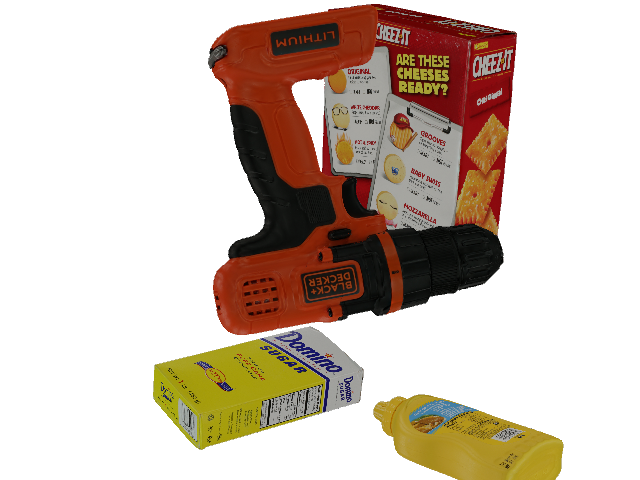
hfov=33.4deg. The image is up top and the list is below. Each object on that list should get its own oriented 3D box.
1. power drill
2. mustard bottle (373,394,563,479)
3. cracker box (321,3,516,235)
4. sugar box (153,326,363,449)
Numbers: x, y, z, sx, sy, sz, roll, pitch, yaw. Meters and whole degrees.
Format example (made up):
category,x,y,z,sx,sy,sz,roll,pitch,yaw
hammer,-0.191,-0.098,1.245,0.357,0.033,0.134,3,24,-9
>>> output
category,x,y,z,sx,sy,sz,roll,pitch,yaw
power drill,0.014,-0.044,0.656,0.184,0.187,0.057,-11,0,-14
mustard bottle,0.128,0.191,1.028,0.192,0.058,0.096,15,22,41
cracker box,0.081,-0.088,0.936,0.071,0.214,0.164,-19,30,-40
sugar box,-0.057,0.133,0.997,0.175,0.048,0.093,-14,32,-31
